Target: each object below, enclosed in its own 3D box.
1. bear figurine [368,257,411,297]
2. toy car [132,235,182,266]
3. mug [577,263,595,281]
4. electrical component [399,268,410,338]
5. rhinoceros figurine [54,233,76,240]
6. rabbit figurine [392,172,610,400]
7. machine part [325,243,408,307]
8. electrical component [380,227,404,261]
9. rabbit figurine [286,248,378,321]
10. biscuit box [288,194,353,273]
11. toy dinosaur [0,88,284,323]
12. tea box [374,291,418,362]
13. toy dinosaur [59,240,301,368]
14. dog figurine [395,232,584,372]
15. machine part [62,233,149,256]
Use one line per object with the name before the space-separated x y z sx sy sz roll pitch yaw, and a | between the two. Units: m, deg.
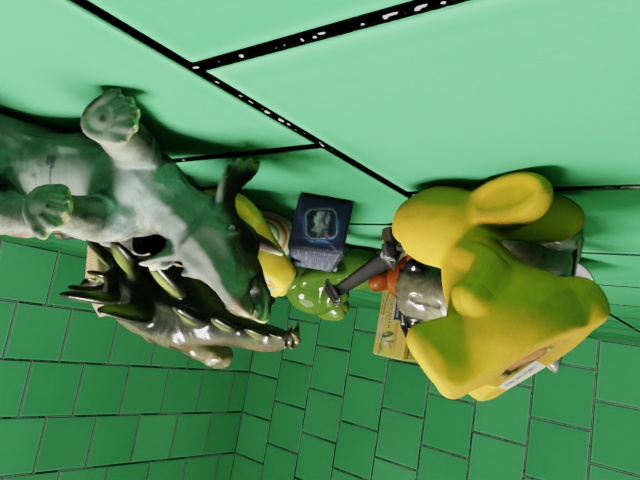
bear figurine | 0.167 0.074 0.855 0.195 0.120 0.132 41 -158 -23
toy car | -0.187 -0.026 0.618 0.074 0.056 0.201 14 153 4
mug | 0.282 0.062 0.702 0.110 0.080 0.107 4 179 2
electrical component | 0.179 0.083 0.754 0.134 0.114 0.058 -9 -144 -4
rhinoceros figurine | -0.381 -0.045 0.745 0.112 0.073 0.190 7 171 25
rabbit figurine | 0.121 0.017 0.418 0.122 0.173 0.162 17 124 -43
machine part | 0.069 0.039 0.728 0.139 0.039 0.084 -32 172 2
electrical component | 0.123 0.012 0.655 0.102 0.045 0.078 16 171 -34
rabbit figurine | 0.025 0.048 0.884 0.170 0.121 0.159 -20 147 36
biscuit box | -0.001 -0.002 0.654 0.063 0.059 0.202 10 172 0
toy dinosaur | -0.213 -0.045 0.463 0.405 0.131 0.192 13 172 18
tea box | 0.164 0.136 0.995 0.068 0.169 0.098 1 169 43
toy dinosaur | -0.167 0.076 0.611 0.472 0.105 0.198 4 161 38
dog figurine | 0.160 0.036 0.557 0.191 0.172 0.121 12 -143 28
machine part | -0.284 -0.028 0.740 0.079 0.079 0.243 7 170 16
